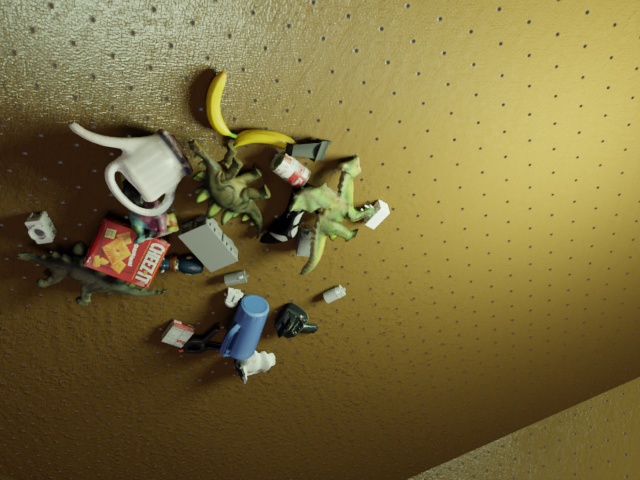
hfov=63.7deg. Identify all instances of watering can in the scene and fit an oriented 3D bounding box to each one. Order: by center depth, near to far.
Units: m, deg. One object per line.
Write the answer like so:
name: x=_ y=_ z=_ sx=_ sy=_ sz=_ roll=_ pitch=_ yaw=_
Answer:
watering can: x=-0.484 y=-0.220 z=1.386 sx=0.227 sy=0.340 sz=0.105 roll=-41 pitch=42 yaw=-17

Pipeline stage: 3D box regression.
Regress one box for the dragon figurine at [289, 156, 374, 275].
dragon figurine: x=0.005 y=-0.079 z=1.579 sx=0.240 sy=0.408 sz=0.124 roll=35 pitch=11 yaw=-32

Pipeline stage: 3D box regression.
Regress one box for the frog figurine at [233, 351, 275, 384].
frog figurine: x=-0.267 y=0.493 z=2.101 sx=0.161 sy=0.134 sz=0.124 roll=-31 pitch=38 yaw=-27
